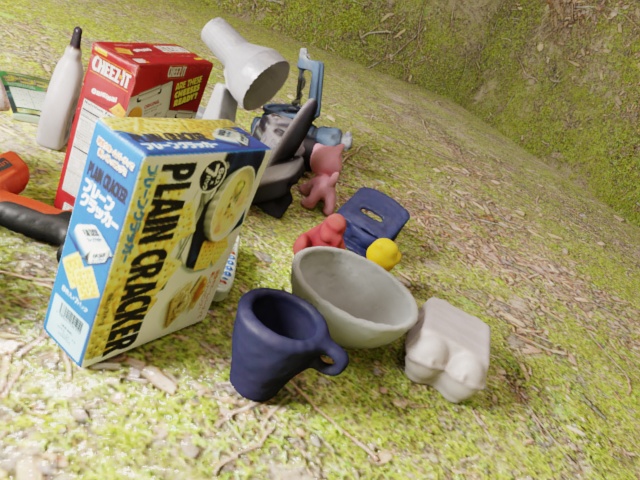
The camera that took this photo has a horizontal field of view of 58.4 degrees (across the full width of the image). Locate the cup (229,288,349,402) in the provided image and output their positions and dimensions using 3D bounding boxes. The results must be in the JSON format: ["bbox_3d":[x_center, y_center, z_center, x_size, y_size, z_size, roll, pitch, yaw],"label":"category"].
[{"bbox_3d":[-0.037,0.114,0.551,0.117,0.095,0.092,29,24,8],"label":"cup"}]

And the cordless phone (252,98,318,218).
[{"bbox_3d":[-0.062,-0.143,0.937,0.094,0.185,0.147,23,24,-5],"label":"cordless phone"}]

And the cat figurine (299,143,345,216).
[{"bbox_3d":[0.012,-0.124,1.053,0.067,0.117,0.127,17,25,-18],"label":"cat figurine"}]

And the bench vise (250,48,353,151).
[{"bbox_3d":[-0.019,-0.271,1.195,0.208,0.219,0.121,19,25,-14],"label":"bench vise"}]

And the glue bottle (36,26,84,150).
[{"bbox_3d":[-0.360,-0.218,0.814,0.037,0.173,0.078,18,25,-16],"label":"glue bottle"}]

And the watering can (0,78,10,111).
[{"bbox_3d":[-0.430,-0.162,0.606,0.100,0.194,0.173,37,26,24],"label":"watering can"}]

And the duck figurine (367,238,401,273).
[{"bbox_3d":[0.078,0.037,0.830,0.105,0.086,0.077,-3,37,-47],"label":"duck figurine"}]

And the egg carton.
[{"bbox_3d":[0.162,0.136,0.732,0.107,0.069,0.150,28,24,5],"label":"egg carton"}]

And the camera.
[{"bbox_3d":[-0.057,-0.179,1.119,0.137,0.101,0.142,11,28,-30],"label":"camera"}]

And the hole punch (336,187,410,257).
[{"bbox_3d":[0.085,-0.027,0.960,0.108,0.091,0.101,32,25,14],"label":"hole punch"}]

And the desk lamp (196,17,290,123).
[{"bbox_3d":[-0.181,-0.300,1.105,0.203,0.213,0.118,33,25,16],"label":"desk lamp"}]

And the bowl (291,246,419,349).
[{"bbox_3d":[0.032,0.082,0.708,0.167,0.074,0.167,21,24,-10],"label":"bowl"}]

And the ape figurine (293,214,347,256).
[{"bbox_3d":[0.008,0.003,0.823,0.077,0.092,0.076,28,24,5],"label":"ape figurine"}]
